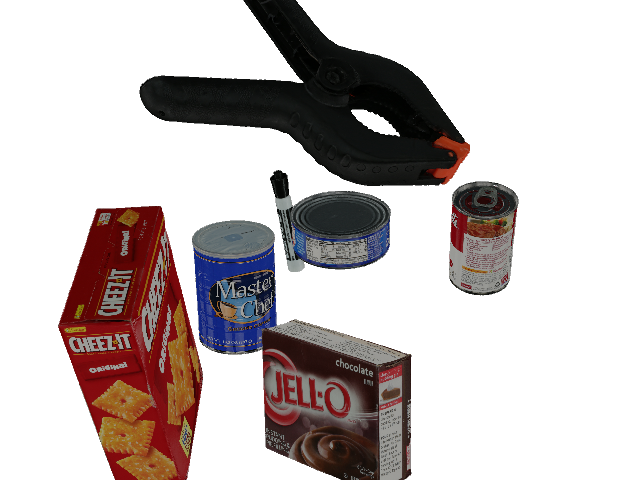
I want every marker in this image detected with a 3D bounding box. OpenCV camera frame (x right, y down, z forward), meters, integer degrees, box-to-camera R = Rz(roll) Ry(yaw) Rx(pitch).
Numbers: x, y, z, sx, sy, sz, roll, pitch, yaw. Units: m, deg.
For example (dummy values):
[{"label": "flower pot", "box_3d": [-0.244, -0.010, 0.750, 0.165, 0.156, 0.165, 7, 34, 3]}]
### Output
[{"label": "marker", "box_3d": [-0.036, -0.021, 1.162, 0.020, 0.121, 0.020, -8, 29, 4]}]

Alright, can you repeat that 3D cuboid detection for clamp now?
[{"label": "clamp", "box_3d": [-0.007, -0.073, 0.567, 0.171, 0.120, 0.039, 34, -26, 7]}]

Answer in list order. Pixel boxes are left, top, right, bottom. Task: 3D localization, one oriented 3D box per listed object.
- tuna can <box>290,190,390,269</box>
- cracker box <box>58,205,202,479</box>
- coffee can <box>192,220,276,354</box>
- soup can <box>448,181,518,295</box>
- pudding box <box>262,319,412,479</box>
[{"label": "tuna can", "box_3d": [0.018, -0.009, 0.915, 0.086, 0.034, 0.086, -2, 28, 1]}, {"label": "cracker box", "box_3d": [-0.164, 0.100, 0.980, 0.072, 0.214, 0.164, -4, 38, 5]}, {"label": "coffee can", "box_3d": [-0.107, 0.058, 1.351, 0.103, 0.140, 0.103, -1, 24, 0]}, {"label": "soup can", "box_3d": [0.171, -0.002, 1.124, 0.068, 0.102, 0.068, -1, 36, 1]}, {"label": "pudding box", "box_3d": [0.010, 0.109, 0.722, 0.114, 0.090, 0.039, 11, 19, 42]}]
